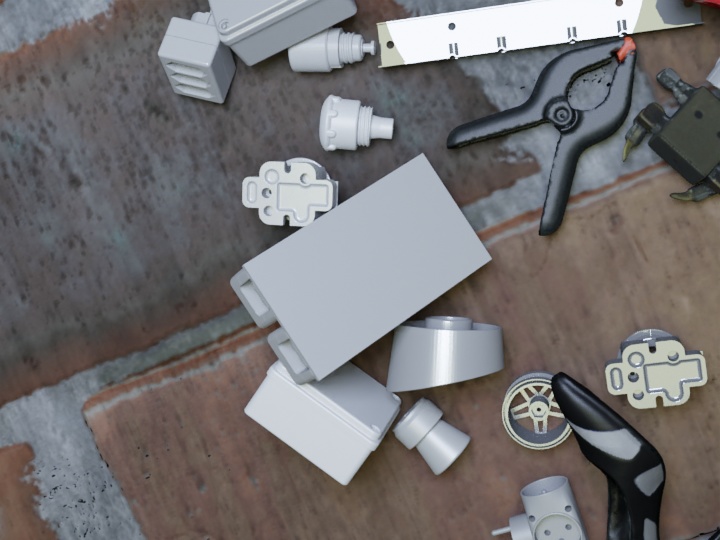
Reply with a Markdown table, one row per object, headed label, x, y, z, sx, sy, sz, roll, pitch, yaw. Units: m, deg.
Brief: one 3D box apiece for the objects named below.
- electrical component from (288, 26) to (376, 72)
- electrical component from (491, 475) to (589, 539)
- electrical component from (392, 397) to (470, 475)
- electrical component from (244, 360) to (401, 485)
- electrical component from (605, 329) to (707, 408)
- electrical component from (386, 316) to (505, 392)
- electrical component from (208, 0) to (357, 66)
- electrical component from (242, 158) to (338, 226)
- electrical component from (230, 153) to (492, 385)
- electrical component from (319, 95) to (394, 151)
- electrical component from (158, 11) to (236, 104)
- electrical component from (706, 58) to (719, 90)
| label | x | y | z | sx | sy | sz | roll | pitch | yaw |
| --- | --- | --- | --- | --- | --- | --- | --- | --- | --- |
| electrical component | -0.026 | -0.189 | 0.917 | 0.078 | 0.040 | 0.040 | 2 | 98 | 10 |
| electrical component | 0.155 | 0.228 | 0.936 | 0.079 | 0.044 | 0.077 | -19 | 94 | 13 |
| electrical component | 0.062 | 0.145 | 0.943 | 0.055 | 0.045 | 0.045 | 43 | 103 | 3 |
| electrical component | -0.029 | 0.117 | 0.925 | 0.109 | 0.109 | 0.056 | 35 | 105 | 5 |
| electrical component | 0.244 | 0.080 | 0.892 | 0.078 | 0.057 | 0.058 | -8 | 96 | 12 |
| electrical component | 0.072 | 0.072 | 0.905 | 0.099 | 0.099 | 0.064 | 3 | 92 | 11 |
| electrical component | -0.071 | -0.243 | 0.891 | 0.109 | 0.056 | 0.108 | -23 | 65 | 13 |
| electrical component | -0.056 | -0.068 | 0.931 | 0.078 | 0.057 | 0.058 | 3 | 98 | 11 |
| electrical component | 0.000 | 0.000 | 0.882 | 0.186 | 0.060 | 0.105 | -33 | 91 | -25 |
| electrical component | -0.003 | -0.123 | 0.920 | 0.062 | 0.048 | 0.048 | 6 | 99 | 3 |
| electrical component | -0.134 | -0.196 | 0.929 | 0.047 | 0.065 | 0.076 | 14 | 71 | 9 |
| electrical component | 0.315 | -0.148 | 0.836 | 0.080 | 0.080 | 0.051 | 36 | 108 | 5 |
